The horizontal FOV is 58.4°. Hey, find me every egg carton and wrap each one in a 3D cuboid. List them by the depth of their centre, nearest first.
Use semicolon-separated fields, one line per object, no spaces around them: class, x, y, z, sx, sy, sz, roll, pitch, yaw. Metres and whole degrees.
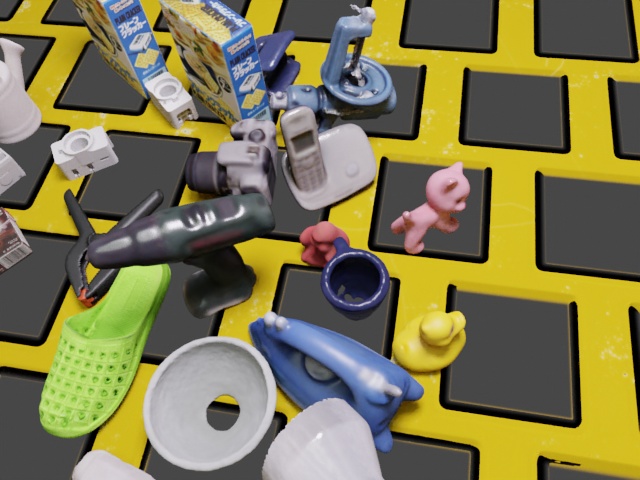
egg carton;-0.242;0.326;0.682;0.150;0.069;0.107;20;64;15

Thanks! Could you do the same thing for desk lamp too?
desk lamp;0.046;0.285;0.599;0.118;0.214;0.202;-39;65;-17

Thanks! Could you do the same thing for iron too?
iron;0.000;0.150;0.722;0.257;0.141;0.119;28;66;19

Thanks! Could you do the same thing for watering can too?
watering can;-0.568;-0.268;0.976;0.101;0.194;0.173;-2;60;4

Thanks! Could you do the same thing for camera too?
camera;-0.141;-0.127;0.915;0.136;0.101;0.143;1;60;5

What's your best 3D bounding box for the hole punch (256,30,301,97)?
hole punch;-0.099;-0.322;1.030;0.101;0.091;0.109;18;63;14

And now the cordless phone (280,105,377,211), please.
cordless phone;0.010;-0.140;0.862;0.148;0.185;0.094;-29;62;-12

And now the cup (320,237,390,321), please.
cup;0.045;0.062;0.796;0.092;0.095;0.117;-19;60;-6

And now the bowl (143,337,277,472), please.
bowl;-0.134;0.214;0.735;0.167;0.075;0.167;-2;60;4

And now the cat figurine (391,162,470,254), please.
cat figurine;0.168;-0.054;0.840;0.128;0.118;0.067;-32;62;-13

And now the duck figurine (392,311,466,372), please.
duck figurine;0.146;0.126;0.756;0.104;0.086;0.077;-21;61;-7

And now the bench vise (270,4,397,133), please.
bench vise;0.027;-0.252;0.905;0.207;0.220;0.121;-31;62;-13

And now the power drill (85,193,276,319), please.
power drill;-0.165;0.024;0.768;0.230;0.208;0.075;-24;61;-9

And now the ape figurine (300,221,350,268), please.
ape figurine;0.008;0.003;0.834;0.076;0.092;0.077;-22;61;-8
